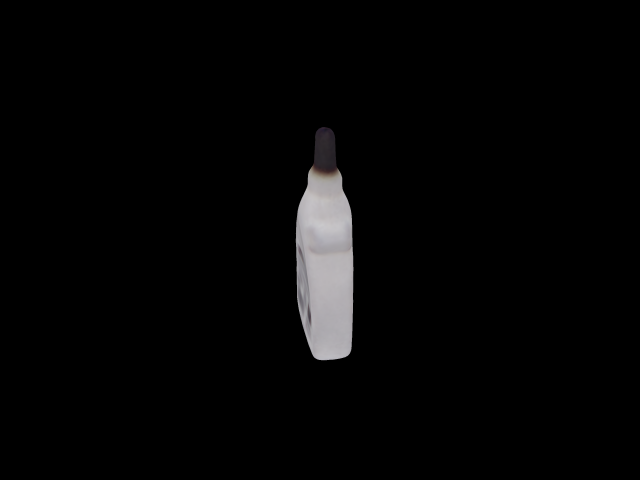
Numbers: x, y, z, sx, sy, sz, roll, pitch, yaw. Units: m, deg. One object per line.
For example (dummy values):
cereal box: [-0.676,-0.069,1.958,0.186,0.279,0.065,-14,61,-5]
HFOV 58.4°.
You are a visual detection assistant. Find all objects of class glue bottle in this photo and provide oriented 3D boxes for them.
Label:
glue bottle: [0.004,0.001,0.400,0.037,0.173,0.078,-7,39,-8]
